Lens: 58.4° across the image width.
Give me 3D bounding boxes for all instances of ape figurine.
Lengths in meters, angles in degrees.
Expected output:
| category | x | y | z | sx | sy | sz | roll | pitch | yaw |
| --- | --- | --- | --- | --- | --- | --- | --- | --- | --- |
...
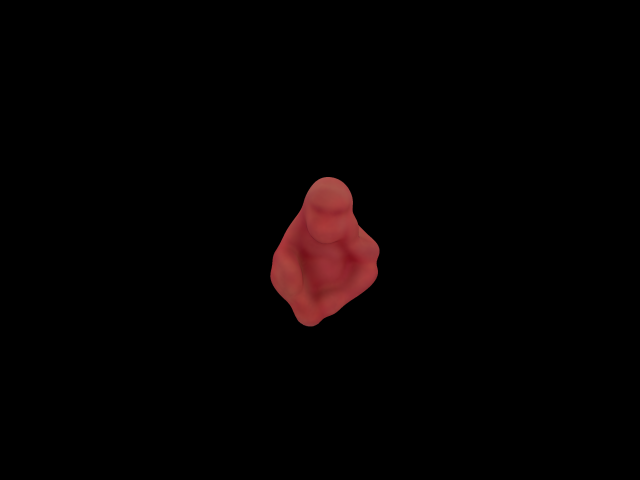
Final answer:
| category | x | y | z | sx | sy | sz | roll | pitch | yaw |
| --- | --- | --- | --- | --- | --- | --- | --- | --- | --- |
| ape figurine | 0.004 | 0.001 | 0.400 | 0.078 | 0.092 | 0.076 | -2 | 27 | -3 |
